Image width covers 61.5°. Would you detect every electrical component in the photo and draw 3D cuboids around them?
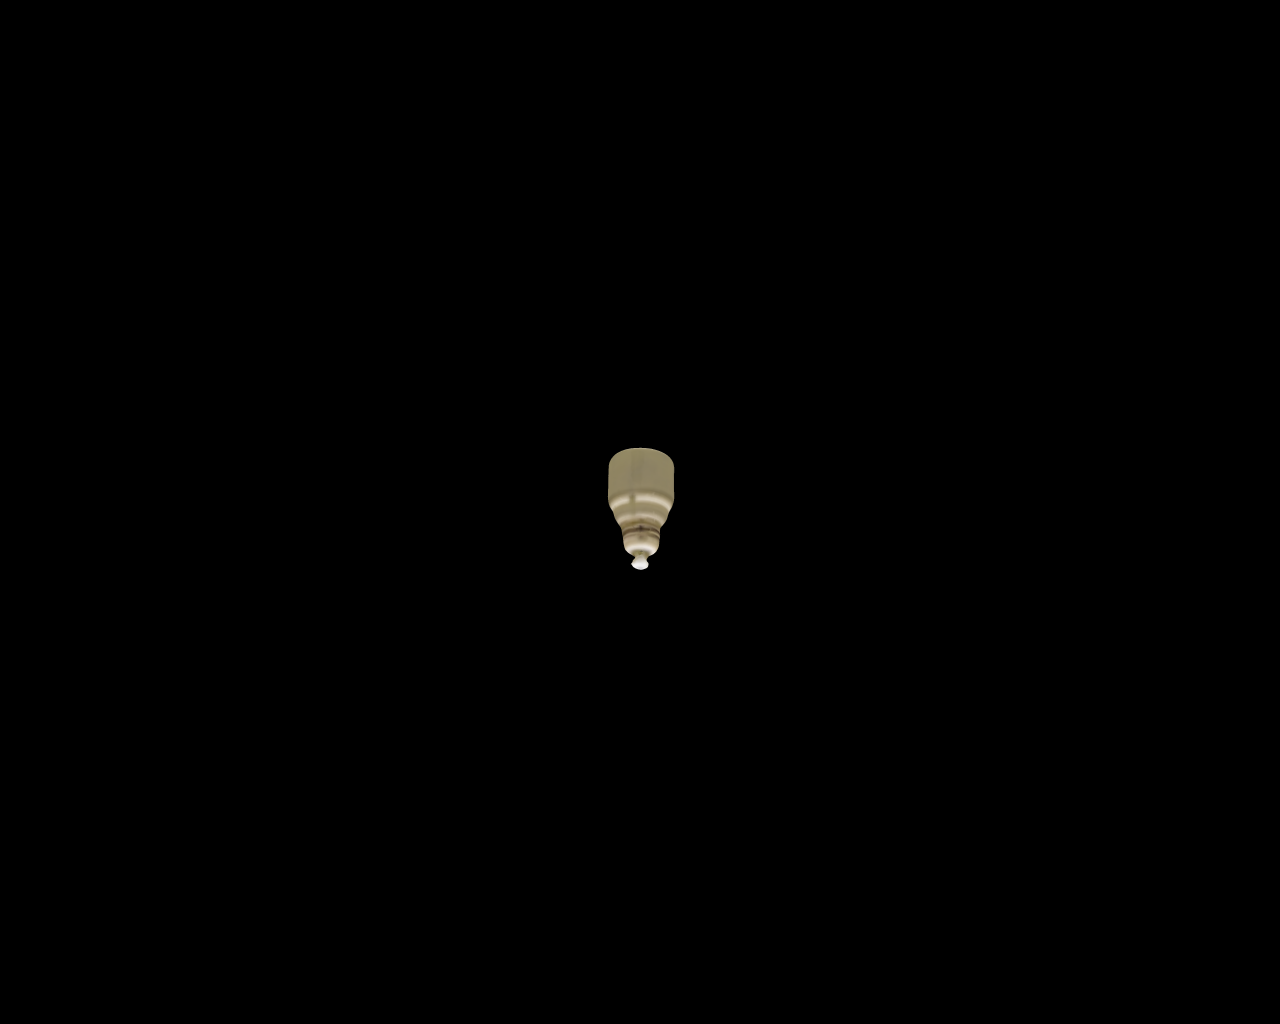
[{"bbox_3d":[0.001,-0.003,0.650,0.040,0.078,0.040,0,-24,0],"label":"electrical component"}]
